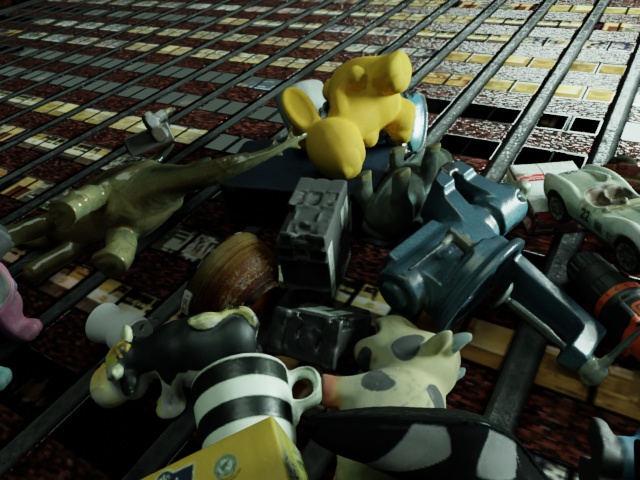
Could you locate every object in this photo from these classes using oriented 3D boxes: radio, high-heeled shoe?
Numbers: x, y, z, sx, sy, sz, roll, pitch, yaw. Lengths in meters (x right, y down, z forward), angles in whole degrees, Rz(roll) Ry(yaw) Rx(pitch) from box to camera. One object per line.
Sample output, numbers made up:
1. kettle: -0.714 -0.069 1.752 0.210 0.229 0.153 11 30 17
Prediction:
1. radio: -0.015 -0.076 0.738 0.230 0.073 0.131 5 40 19
2. high-heeled shoe: 0.108 0.182 0.323 0.249 0.086 0.145 7 76 1

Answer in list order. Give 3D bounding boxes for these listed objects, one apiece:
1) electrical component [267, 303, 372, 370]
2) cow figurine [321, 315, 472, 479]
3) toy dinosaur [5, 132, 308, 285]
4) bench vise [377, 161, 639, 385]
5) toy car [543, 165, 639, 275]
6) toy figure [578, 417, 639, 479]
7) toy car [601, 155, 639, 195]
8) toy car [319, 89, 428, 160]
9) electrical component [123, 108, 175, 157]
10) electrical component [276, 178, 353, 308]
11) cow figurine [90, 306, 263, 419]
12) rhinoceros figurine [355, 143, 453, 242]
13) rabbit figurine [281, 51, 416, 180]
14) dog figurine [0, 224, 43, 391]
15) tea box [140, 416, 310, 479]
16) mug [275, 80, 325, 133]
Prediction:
1. electrical component: 0.009 0.090 0.526 0.075 0.047 0.119 9 -1 24
2. cow figurine: 0.066 0.139 0.430 0.127 0.085 0.195 -3 41 3
3. toy dinosaur: -0.238 -0.048 0.669 0.472 0.104 0.198 -8 30 29
4. bench vise: 0.182 0.035 0.527 0.223 0.128 0.241 -29 61 -39
5. toy car: 0.308 -0.026 0.553 0.073 0.056 0.202 -13 28 -6
6. toy figure: 0.276 0.170 0.356 0.180 0.082 0.089 5 37 13
7. toy car: 0.440 -0.060 0.651 0.202 0.053 0.089 14 39 28
8. toy car: 0.080 -0.161 0.808 0.162 0.103 0.109 0 80 12
9. electrical component: -0.224 -0.145 0.714 0.078 0.045 0.102 -22 14 -4
10. electrical component: -0.001 -0.002 0.602 0.058 0.114 0.134 7 39 12
11. cow figurine: -0.135 0.109 0.494 0.167 0.098 0.068 -8 40 -5
12. rhinoceros figurine: 0.122 -0.059 0.654 0.073 0.112 0.190 -2 20 43
13. rabbit figurine: 0.030 -0.152 0.678 0.163 0.121 0.173 14 60 15
14. dog figurine: -0.382 0.042 0.531 0.192 0.218 0.108 0 34 9
15. tea box: -0.084 0.205 0.356 0.170 0.068 0.098 -28 39 -1
16. mug: -0.021 -0.184 0.864 0.081 0.109 0.107 -16 81 -17
